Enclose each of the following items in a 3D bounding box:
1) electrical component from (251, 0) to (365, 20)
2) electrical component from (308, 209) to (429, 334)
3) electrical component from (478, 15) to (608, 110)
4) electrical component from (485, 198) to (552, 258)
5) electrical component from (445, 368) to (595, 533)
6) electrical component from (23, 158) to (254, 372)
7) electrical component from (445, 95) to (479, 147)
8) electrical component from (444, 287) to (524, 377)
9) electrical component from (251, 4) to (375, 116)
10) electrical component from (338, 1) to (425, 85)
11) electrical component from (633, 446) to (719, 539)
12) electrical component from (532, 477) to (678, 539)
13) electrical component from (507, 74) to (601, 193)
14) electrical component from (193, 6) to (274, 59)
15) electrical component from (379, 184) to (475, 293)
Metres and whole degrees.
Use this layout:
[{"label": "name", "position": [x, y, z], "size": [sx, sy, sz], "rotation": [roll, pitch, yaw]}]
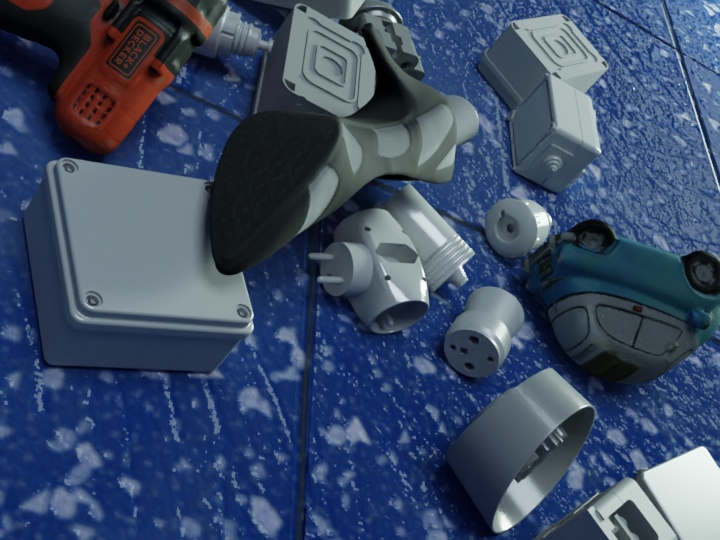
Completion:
[{"label": "electrical component", "position": [-0.047, -0.254, 0.875], "size": [0.113, 0.057, 0.078], "rotation": [15, 39, 10]}, {"label": "electrical component", "position": [0.000, 0.000, 0.732], "size": [0.079, 0.043, 0.077], "rotation": [3, 54, -39]}, {"label": "electrical component", "position": [0.178, -0.198, 1.048], "size": [0.113, 0.057, 0.078], "rotation": [-22, 70, -48]}, {"label": "electrical component", "position": [0.135, -0.037, 0.879], "size": [0.062, 0.048, 0.048], "rotation": [-13, 64, -52]}, {"label": "electrical component", "position": [0.104, 0.111, 0.680], "size": [0.099, 0.099, 0.064], "rotation": [-18, 62, -47]}, {"label": "electrical component", "position": [-0.128, -0.001, 0.617], "size": [0.109, 0.056, 0.108], "rotation": [7, 51, -36]}, {"label": "electrical component", "position": [0.065, -0.113, 0.892], "size": [0.044, 0.044, 0.065], "rotation": [45, 44, 2]}, {"label": "electrical component", "position": [0.088, 0.044, 0.765], "size": [0.045, 0.045, 0.055], "rotation": [41, 40, -2]}, {"label": "electrical component", "position": [-0.036, -0.136, 0.814], "size": [0.078, 0.057, 0.113], "rotation": [25, 43, -21]}, {"label": "electrical component", "position": [0.012, -0.187, 0.900], "size": [0.078, 0.058, 0.057], "rotation": [9, 53, -35]}, {"label": "electrical component", "position": [0.227, 0.181, 0.754], "size": [0.100, 0.048, 0.099], "rotation": [-9, 61, -44]}, {"label": "electrical component", "position": [0.168, 0.213, 0.645], "size": [0.062, 0.089, 0.150], "rotation": [-20, 70, -48]}, {"label": "electrical component", "position": [0.177, -0.117, 0.971], "size": [0.061, 0.061, 0.096], "rotation": [24, 43, -21]}, {"label": "electrical component", "position": [-0.103, -0.176, 0.796], "size": [0.078, 0.040, 0.040], "rotation": [16, 44, -6]}, {"label": "electrical component", "position": [0.049, -0.019, 0.790], "size": [0.081, 0.043, 0.043], "rotation": [47, 39, 5]}]
